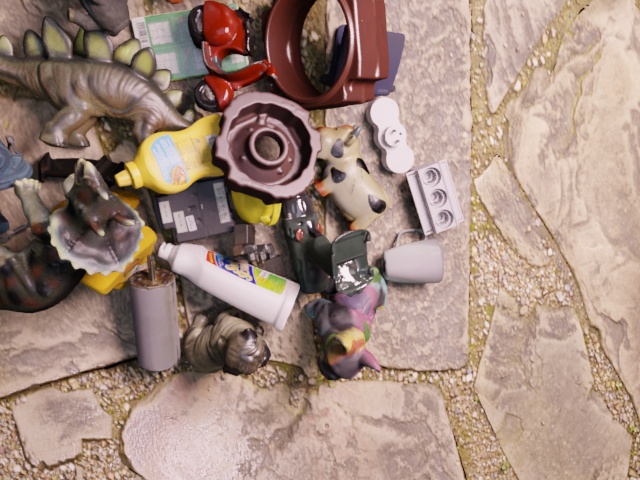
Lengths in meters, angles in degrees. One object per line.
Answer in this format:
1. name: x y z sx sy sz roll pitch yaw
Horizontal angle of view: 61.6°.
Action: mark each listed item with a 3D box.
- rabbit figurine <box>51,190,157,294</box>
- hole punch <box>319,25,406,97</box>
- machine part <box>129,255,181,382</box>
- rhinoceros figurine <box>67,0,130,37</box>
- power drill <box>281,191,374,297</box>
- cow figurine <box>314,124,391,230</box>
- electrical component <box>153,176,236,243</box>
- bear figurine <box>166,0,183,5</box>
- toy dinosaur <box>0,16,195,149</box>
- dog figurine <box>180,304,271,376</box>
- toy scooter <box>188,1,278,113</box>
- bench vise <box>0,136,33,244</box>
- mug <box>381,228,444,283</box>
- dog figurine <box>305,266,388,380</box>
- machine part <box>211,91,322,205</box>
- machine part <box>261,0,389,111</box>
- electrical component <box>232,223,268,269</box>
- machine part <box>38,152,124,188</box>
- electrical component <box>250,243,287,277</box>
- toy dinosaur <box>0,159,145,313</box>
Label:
1. rabbit figurine: -0.372 -0.013 0.898 0.173 0.122 0.162 36 101 6
2. hole punch: 0.080 -0.309 0.926 0.142 0.092 0.115 4 104 -13
3. machine part: -0.288 0.139 0.940 0.079 0.079 0.243 -2 114 -9
4. rhinoceros figurine: -0.327 -0.389 0.805 0.112 0.190 0.073 3 145 -30
5. power drill: -0.002 -0.003 0.912 0.086 0.208 0.231 -20 113 -32
6. cow figurine: 0.052 -0.119 0.958 0.127 0.085 0.194 -38 101 6
7. electrical component: -0.220 -0.059 0.940 0.134 0.058 0.114 -9 100 -7
8. bear figurine: -0.160 -0.451 0.844 0.196 0.131 0.120 -7 64 -12
9. toy dinosaur: -0.374 -0.241 0.855 0.471 0.105 0.198 10 99 -18
10. dog figurine: -0.174 0.195 0.927 0.172 0.191 0.121 -45 104 3
11. toy scooter: -0.137 -0.298 0.862 0.135 0.075 0.183 -5 87 10
12. bench vise: -0.528 -0.109 0.833 0.129 0.224 0.240 -30 136 -44
13. mug: 0.169 0.032 1.010 0.107 0.080 0.109 -7 77 -5
14. dog figurine: 0.061 0.144 0.941 0.108 0.219 0.191 40 93 -17
15. machine part: -0.084 -0.144 0.847 0.179 0.056 0.179 4 79 -21
16. machine part: 0.003 -0.310 0.852 0.087 0.201 0.201 -16 106 -46
17. electrical component: -0.121 0.010 0.934 0.045 0.102 0.078 1 82 8
18. machine part: -0.401 -0.115 0.898 0.139 0.084 0.039 6 129 2
19. electrical component: -0.097 0.056 0.999 0.063 0.021 0.094 -20 103 -4
20. toy dinosaur: -0.417 0.032 0.806 0.405 0.131 0.192 -42 70 16
